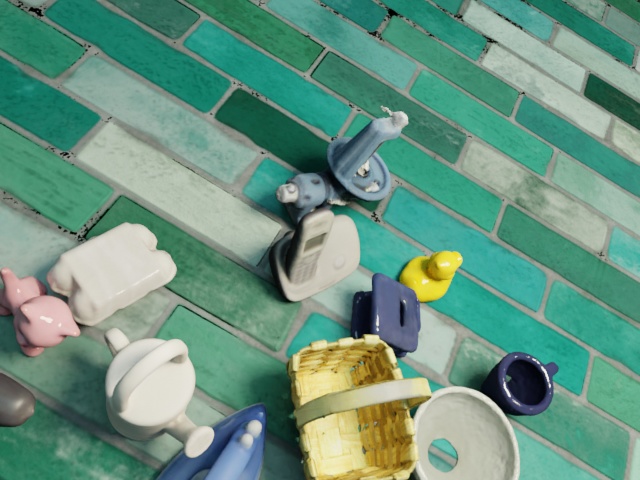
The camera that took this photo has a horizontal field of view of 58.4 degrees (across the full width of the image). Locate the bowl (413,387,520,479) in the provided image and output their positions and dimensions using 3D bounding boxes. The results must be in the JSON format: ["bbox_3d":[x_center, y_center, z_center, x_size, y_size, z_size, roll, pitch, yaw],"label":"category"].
[{"bbox_3d":[0.188,0.295,0.801,0.168,0.074,0.167,8,62,-15],"label":"bowl"}]

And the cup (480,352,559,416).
[{"bbox_3d":[0.295,0.220,0.865,0.118,0.095,0.091,-18,71,-26],"label":"cup"}]

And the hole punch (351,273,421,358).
[{"bbox_3d":[0.107,0.112,0.857,0.101,0.091,0.108,11,61,-13],"label":"hole punch"}]

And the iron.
[{"bbox_3d":[-0.124,0.283,0.658,0.118,0.141,0.259,35,58,1],"label":"iron"}]

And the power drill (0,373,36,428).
[{"bbox_3d":[-0.393,0.151,0.592,0.230,0.208,0.076,23,59,-7],"label":"power drill"}]

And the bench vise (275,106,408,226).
[{"bbox_3d":[0.043,-0.100,0.867,0.121,0.219,0.208,45,59,7],"label":"bench vise"}]

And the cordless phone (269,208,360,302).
[{"bbox_3d":[0.008,0.003,0.823,0.148,0.185,0.094,-27,75,-29],"label":"cordless phone"}]

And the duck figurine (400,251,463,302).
[{"bbox_3d":[0.183,0.050,0.918,0.105,0.086,0.077,-23,73,-28],"label":"duck figurine"}]

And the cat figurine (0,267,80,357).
[{"bbox_3d":[-0.347,0.087,0.695,0.067,0.117,0.127,-35,79,-30],"label":"cat figurine"}]

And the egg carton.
[{"bbox_3d":[-0.278,0.044,0.770,0.151,0.069,0.107,-34,78,-30],"label":"egg carton"}]

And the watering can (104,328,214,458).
[{"bbox_3d":[-0.189,0.171,0.662,0.173,0.194,0.101,30,58,-2],"label":"watering can"}]
